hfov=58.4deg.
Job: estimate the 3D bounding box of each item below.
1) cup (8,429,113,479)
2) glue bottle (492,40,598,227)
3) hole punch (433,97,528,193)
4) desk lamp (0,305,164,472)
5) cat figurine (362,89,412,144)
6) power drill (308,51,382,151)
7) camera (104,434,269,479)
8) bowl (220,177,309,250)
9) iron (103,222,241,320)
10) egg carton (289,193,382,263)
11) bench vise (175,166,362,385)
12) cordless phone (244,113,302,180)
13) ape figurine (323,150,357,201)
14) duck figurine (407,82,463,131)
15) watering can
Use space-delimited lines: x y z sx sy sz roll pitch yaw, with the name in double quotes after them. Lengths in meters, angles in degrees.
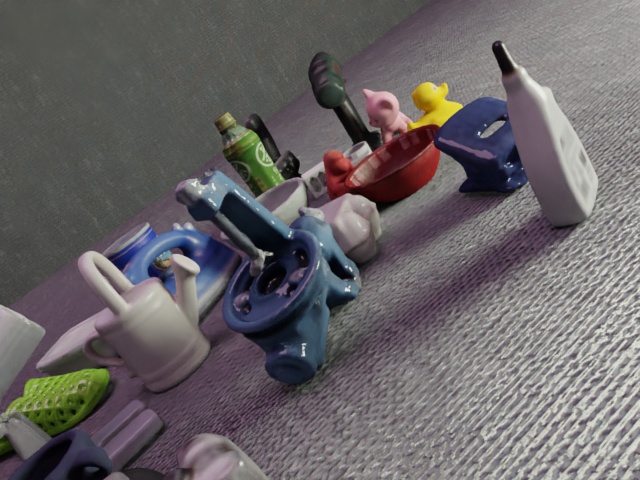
-0.208 0.227 0.504 0.117 0.095 0.092 -27 20 22 "cup"
0.195 -0.100 0.508 0.037 0.173 0.078 -16 26 43 "glue bottle"
0.205 -0.116 0.664 0.109 0.091 0.100 -41 19 -19 "hole punch"
-0.316 0.188 0.599 0.203 0.214 0.117 -44 21 -27 "desk lamp"
0.122 -0.242 1.082 0.067 0.118 0.128 -29 19 16 "cat figurine"
0.044 -0.272 1.145 0.075 0.209 0.229 -30 19 13 "power drill"
-0.116 0.198 0.410 0.143 0.101 0.136 -42 20 -21 "camera"
-0.079 -0.028 0.957 0.167 0.075 0.167 -30 19 12 "bowl"
-0.233 0.047 0.925 0.118 0.142 0.259 -21 23 35 "iron"
0.007 0.003 0.741 0.150 0.069 0.107 -25 20 25 "egg carton"
-0.057 0.011 0.587 0.121 0.220 0.207 -30 19 12 "bench vise"
-0.112 -0.156 1.158 0.094 0.185 0.147 -25 21 26 "cordless phone"
0.037 -0.102 0.915 0.076 0.092 0.078 -13 28 47 "ape figurine"
0.186 -0.223 0.974 0.104 0.086 0.077 -35 18 -2 "duck figurine"
-0.230 0.087 0.735 0.173 0.194 0.100 -42 20 -22 "watering can"
